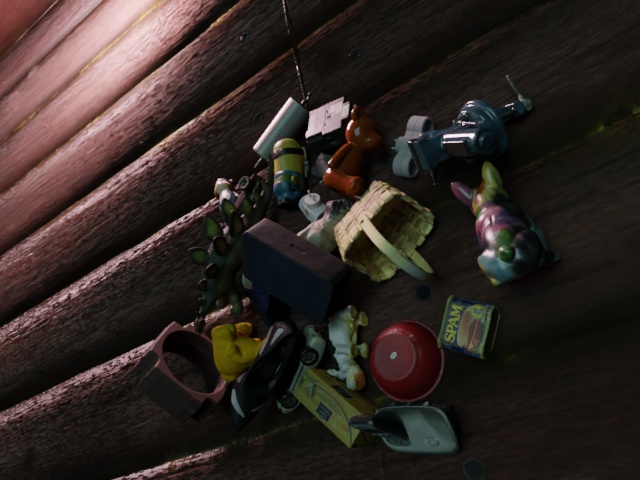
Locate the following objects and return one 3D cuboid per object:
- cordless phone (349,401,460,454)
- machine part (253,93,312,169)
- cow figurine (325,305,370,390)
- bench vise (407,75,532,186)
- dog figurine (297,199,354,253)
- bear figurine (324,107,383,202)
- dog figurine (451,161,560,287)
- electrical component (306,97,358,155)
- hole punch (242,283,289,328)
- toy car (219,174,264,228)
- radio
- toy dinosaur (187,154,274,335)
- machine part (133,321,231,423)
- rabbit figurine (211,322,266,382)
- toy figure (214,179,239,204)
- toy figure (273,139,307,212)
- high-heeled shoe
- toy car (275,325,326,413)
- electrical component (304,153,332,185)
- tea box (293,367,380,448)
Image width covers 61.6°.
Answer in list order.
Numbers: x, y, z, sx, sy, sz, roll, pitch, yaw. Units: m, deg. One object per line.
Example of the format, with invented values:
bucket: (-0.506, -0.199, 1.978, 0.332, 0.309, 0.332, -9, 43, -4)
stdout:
cordless phone: (0.146, 0.315, 0.923, 0.147, 0.184, 0.089, -12, 62, 34)
machine part: (-0.097, -0.282, 1.399, 0.243, 0.079, 0.079, -53, 51, 9)
cow figurine: (0.048, 0.226, 1.105, 0.098, 0.068, 0.167, -19, 59, 37)
bench vise: (0.299, -0.209, 1.038, 0.241, 0.128, 0.224, -31, 6, -14)
dog figurine: (0.000, -0.001, 1.229, 0.190, 0.121, 0.172, -40, 6, -23)
bear figurine: (0.095, -0.186, 1.198, 0.132, 0.120, 0.196, 28, 85, 37)
dog figurine: (0.309, -0.033, 0.944, 0.108, 0.191, 0.219, -37, 70, 28)
electrical component: (0.036, -0.277, 1.292, 0.134, 0.058, 0.115, -14, 52, 30)
hole punch: (-0.094, 0.129, 1.212, 0.092, 0.142, 0.116, -48, 66, 15)
toy car: (-0.199, -0.073, 1.390, 0.053, 0.089, 0.202, 30, 91, 40)
radio: (-0.054, 0.065, 1.103, 0.230, 0.073, 0.131, 30, 133, 24)
toy dinosaur: (-0.195, 0.008, 1.282, 0.105, 0.198, 0.471, 5, 55, 30)
machine part: (-0.310, 0.302, 1.238, 0.087, 0.201, 0.201, -46, 7, 20)
rabbit figurine: (-0.149, 0.259, 1.215, 0.173, 0.121, 0.162, -8, 70, 14)
toy figure: (-0.254, -0.121, 1.471, 0.064, 0.057, 0.155, -19, 52, -14)
toy figure: (-0.077, -0.165, 1.331, 0.082, 0.089, 0.180, -5, 68, 27)
high-heeled shoe: (-0.108, 0.280, 1.093, 0.145, 0.086, 0.248, -10, 61, 66)
toy car: (-0.046, 0.275, 1.142, 0.201, 0.056, 0.074, -67, 28, 18)
electrical component: (0.008, -0.172, 1.299, 0.102, 0.045, 0.078, 33, 96, 40)
tea box: (0.041, 0.326, 1.054, 0.170, 0.098, 0.068, 33, 94, 38)
